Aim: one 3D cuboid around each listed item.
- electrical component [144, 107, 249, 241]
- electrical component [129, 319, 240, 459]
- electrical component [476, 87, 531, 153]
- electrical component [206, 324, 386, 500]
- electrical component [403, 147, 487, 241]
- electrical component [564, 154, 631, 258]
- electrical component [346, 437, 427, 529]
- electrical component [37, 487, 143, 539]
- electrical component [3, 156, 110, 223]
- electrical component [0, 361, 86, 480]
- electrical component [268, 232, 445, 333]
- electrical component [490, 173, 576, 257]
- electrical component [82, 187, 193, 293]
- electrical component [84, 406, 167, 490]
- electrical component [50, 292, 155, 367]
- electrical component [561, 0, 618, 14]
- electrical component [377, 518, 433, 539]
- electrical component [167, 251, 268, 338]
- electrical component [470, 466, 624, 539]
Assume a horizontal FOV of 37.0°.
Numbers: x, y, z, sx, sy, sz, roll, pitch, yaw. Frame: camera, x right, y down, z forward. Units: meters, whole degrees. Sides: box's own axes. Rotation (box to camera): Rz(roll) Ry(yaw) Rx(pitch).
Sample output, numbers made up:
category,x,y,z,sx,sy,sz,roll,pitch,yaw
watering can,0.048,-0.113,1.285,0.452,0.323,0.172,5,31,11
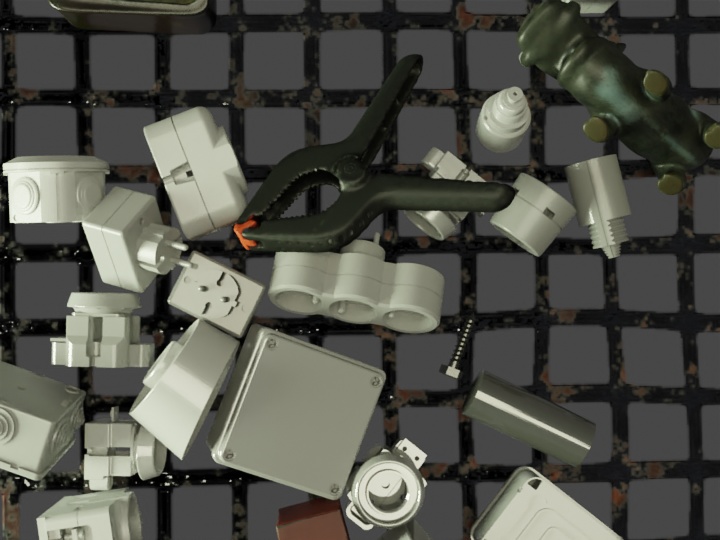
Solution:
category,x,y,z,sx,sy,sz,roll,pitch,yaw
electrical component,-0.126,-0.078,0.860,0.059,0.054,0.095,-22,89,-3
electrical component,-0.130,0.089,0.829,0.064,0.099,0.099,37,87,-10
electrical component,0.117,-0.124,0.863,0.040,0.078,0.040,1,73,-3
electrical component,-0.051,0.110,0.846,0.109,0.056,0.108,22,88,-17
electrical component,0.068,-0.058,0.872,0.066,0.048,0.055,39,80,-1
electrical component,0.198,-0.050,0.878,0.043,0.043,0.081,-14,89,-3
electrical component,0.021,0.173,0.857,0.058,0.057,0.078,39,87,-1
electrical component,-0.197,0.252,0.830,0.062,0.089,0.150,-8,89,-3
electrical component,-0.237,-0.063,0.843,0.080,0.080,0.051,-1,94,-2
electrical component,-0.267,0.111,0.828,0.100,0.099,0.048,20,100,-1
electrical component,0.000,0.000,0.865,0.138,0.052,0.073,10,63,-2
electrical component,0.139,-0.044,0.870,0.055,0.055,0.047,36,91,-1
electrical component,-0.164,-0.019,0.834,0.077,0.065,0.047,15,48,21
electrical component,-0.186,0.142,0.857,0.055,0.048,0.066,0,88,5
electrical component,-0.203,0.046,0.852,0.078,0.058,0.057,1,89,4
electrical component,0.208,-0.240,0.863,0.076,0.083,0.047,-2,88,-3
electrical component,0.039,0.239,0.837,0.061,0.096,0.061,-41,90,-3
electrical component,-0.113,0.019,0.846,0.066,0.077,0.047,26,88,-1
electrical component,0.154,0.220,0.861,0.113,0.057,0.078,38,87,-1
